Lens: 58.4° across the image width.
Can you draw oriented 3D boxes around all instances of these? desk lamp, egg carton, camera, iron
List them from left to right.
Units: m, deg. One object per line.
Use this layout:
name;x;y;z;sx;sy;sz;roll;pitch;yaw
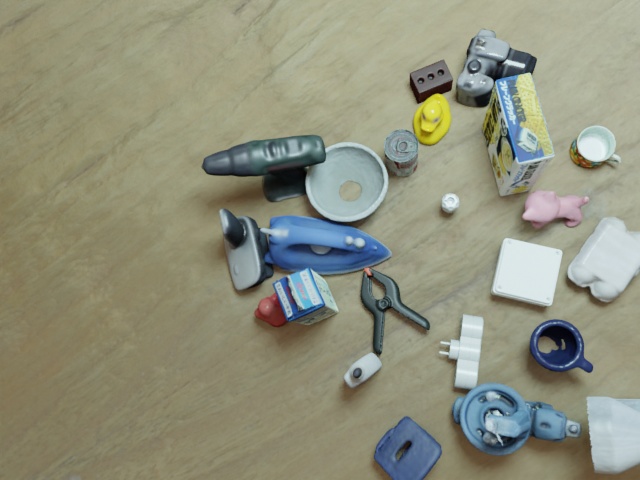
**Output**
iron;0.010;0.004;1.127;0.258;0.141;0.119;5;80;10
camera;0.359;-0.346;1.160;0.136;0.101;0.143;19;83;12
egg carton;0.542;0.037;1.073;0.107;0.069;0.150;35;86;14
desk lamp;0.525;0.316;0.947;0.203;0.214;0.118;-3;79;9

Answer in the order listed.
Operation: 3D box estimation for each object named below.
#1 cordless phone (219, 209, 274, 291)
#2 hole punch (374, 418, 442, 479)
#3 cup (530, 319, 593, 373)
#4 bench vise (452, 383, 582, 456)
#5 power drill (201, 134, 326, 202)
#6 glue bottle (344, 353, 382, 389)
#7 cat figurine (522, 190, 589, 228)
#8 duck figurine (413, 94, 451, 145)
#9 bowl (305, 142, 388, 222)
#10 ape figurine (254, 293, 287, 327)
cordless phone;-0.162;0.018;1.129;0.094;0.185;0.147;-18;77;6
hole punch;0.159;0.393;1.054;0.101;0.091;0.109;39;87;14
cup;0.435;0.201;1.045;0.117;0.095;0.092;35;86;14
bench vise;0.337;0.300;0.977;0.207;0.220;0.121;-13;77;7
power drill;-0.094;-0.142;1.137;0.229;0.208;0.075;-14;77;6
glue bottle;0.074;0.244;1.054;0.078;0.173;0.037;-42;76;0
cat figurine;0.441;-0.064;1.083;0.127;0.118;0.067;-6;78;8
duck figurine;0.230;-0.257;1.171;0.077;0.086;0.105;18;82;12
bowl;0.057;-0.111;1.176;0.167;0.075;0.167;-2;79;9
ape figurine;-0.097;0.137;1.144;0.077;0.092;0.076;-17;77;6
